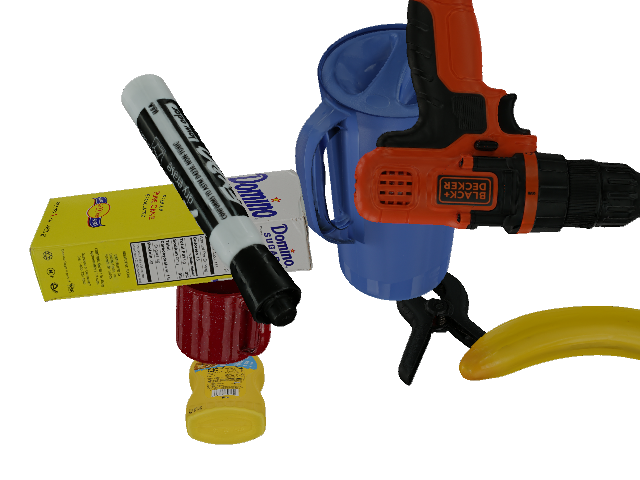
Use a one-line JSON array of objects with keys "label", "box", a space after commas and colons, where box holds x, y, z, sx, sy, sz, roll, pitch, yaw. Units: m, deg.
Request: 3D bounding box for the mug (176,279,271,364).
[{"label": "mug", "box": [-0.089, 0.070, 1.023, 0.117, 0.081, 0.093, 26, 33, 37]}]

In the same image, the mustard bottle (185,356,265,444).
[{"label": "mustard bottle", "box": [-0.119, 0.180, 1.354, 0.096, 0.058, 0.191, -3, 27, -3]}]

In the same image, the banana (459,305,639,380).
[{"label": "banana", "box": [0.196, 0.076, 0.788, 0.197, 0.037, 0.069, 2, 33, -5]}]

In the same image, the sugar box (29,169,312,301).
[{"label": "sugar box", "box": [-0.097, -0.006, 0.714, 0.176, 0.048, 0.093, -10, 24, -1]}]

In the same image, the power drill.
[{"label": "power drill", "box": [0.115, -0.098, 0.661, 0.184, 0.188, 0.057, 2, 3, -1]}]

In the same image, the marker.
[{"label": "marker", "box": [-0.041, -0.016, 0.390, 0.020, 0.121, 0.020, -24, -33, -17]}]

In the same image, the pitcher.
[{"label": "pitcher", "box": [0.059, -0.057, 0.958, 0.149, 0.243, 0.145, 1, 44, 4]}]

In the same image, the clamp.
[{"label": "clamp", "box": [0.138, 0.086, 1.156, 0.120, 0.171, 0.039, 4, -44, -7]}]
